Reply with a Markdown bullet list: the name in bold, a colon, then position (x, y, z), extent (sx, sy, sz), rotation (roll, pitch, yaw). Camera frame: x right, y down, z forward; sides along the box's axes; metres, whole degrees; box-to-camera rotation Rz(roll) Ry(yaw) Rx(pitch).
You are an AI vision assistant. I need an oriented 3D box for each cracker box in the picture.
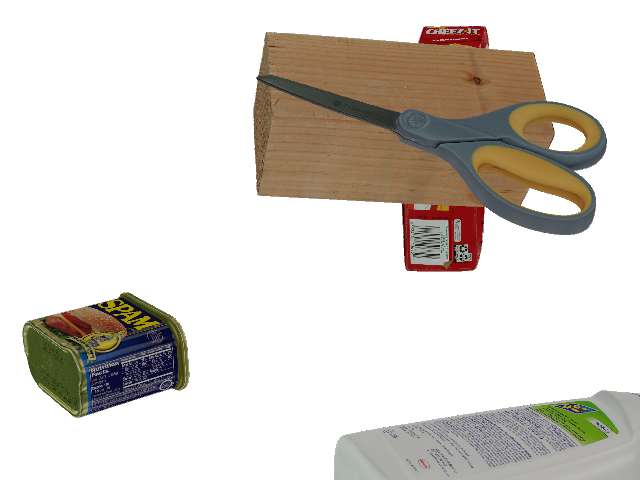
- **cracker box**: position (0.120, -0.091, 0.987), extent (0.072, 0.164, 0.213), rotation (1, 27, 11)

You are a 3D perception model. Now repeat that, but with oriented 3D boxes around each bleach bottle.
- **bleach bottle**: position (0.140, 0.138, 0.647), extent (0.250, 0.068, 0.103), rotation (-7, 22, -21)

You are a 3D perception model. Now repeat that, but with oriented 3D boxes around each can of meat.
- **can of meat**: position (-0.158, 0.082, 0.777), extent (0.083, 0.057, 0.102), rotation (-14, 22, -35)

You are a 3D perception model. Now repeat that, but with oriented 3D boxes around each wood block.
- **wood block**: position (0.057, -0.089, 0.805), extent (0.206, 0.091, 0.090), rotation (3, -37, -9)

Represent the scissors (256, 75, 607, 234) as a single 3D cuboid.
- **scissors**: position (0.070, -0.069, 0.592), extent (0.202, 0.016, 0.096), rotation (33, 57, 23)
